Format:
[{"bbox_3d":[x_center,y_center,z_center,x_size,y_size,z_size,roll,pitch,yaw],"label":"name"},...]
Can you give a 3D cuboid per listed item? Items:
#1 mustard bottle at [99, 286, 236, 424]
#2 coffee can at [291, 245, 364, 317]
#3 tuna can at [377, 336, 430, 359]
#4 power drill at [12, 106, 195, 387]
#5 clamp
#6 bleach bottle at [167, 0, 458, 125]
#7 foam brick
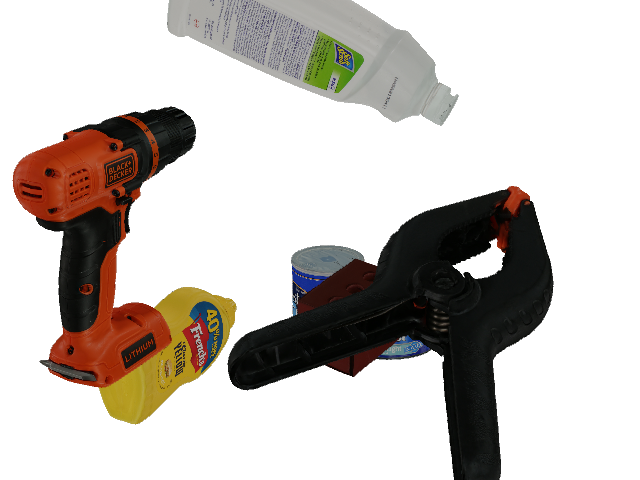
[{"bbox_3d":[-0.142,0.100,1.064,0.058,0.096,0.191,10,23,26],"label":"mustard bottle"},{"bbox_3d":[0.010,0.090,1.516,0.103,0.140,0.103,0,20,0],"label":"coffee can"},{"bbox_3d":[0.066,0.085,1.019,0.086,0.034,0.086,-2,13,0],"label":"tuna can"},{"bbox_3d":[-0.152,0.001,0.800,0.057,0.188,0.184,11,23,27],"label":"power drill"},{"bbox_3d":[0.058,0.038,0.462,0.120,0.039,0.171,36,55,23],"label":"clamp"},{"bbox_3d":[-0.004,-0.163,0.888,0.251,0.068,0.103,30,-36,7],"label":"bleach bottle"},{"bbox_3d":[0.026,0.058,0.817,0.053,0.051,0.078,19,36,32],"label":"foam brick"}]
